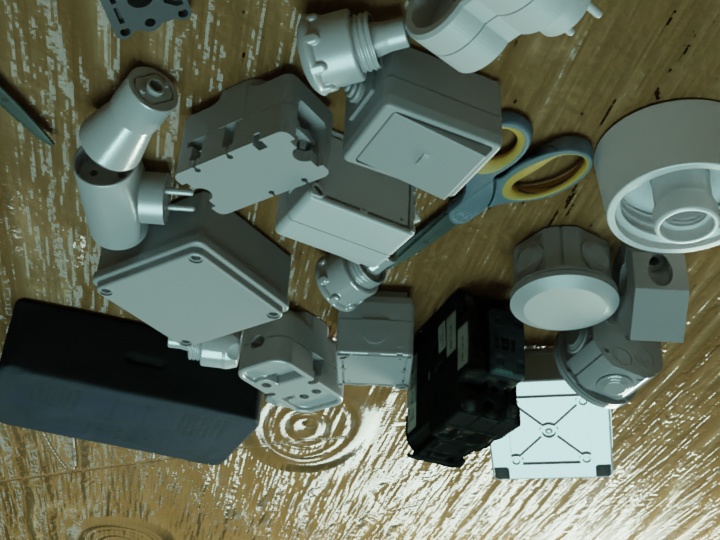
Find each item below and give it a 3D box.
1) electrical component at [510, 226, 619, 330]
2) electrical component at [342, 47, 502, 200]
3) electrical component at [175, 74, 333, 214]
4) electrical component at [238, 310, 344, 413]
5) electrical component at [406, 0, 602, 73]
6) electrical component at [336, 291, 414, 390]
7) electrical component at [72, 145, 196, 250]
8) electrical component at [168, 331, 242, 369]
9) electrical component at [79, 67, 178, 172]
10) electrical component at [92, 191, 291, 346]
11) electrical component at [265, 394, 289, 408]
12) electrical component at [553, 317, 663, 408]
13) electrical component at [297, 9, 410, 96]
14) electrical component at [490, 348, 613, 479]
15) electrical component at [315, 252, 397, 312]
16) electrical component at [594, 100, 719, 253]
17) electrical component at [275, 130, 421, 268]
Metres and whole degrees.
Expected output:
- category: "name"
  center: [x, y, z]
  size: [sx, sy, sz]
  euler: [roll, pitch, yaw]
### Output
- category: "electrical component"
  center: [0.153, 0.008, 0.811]
  size: [0.080, 0.051, 0.080]
  euler: [2, 147, 2]
- category: "electrical component"
  center: [0.032, -0.091, 0.659]
  size: [0.096, 0.061, 0.061]
  euler: [17, 145, -20]
- category: "electrical component"
  center: [-0.067, -0.082, 0.686]
  size: [0.089, 0.055, 0.050]
  euler: [-18, 142, 29]
- category: "electrical component"
  center: [-0.057, 0.076, 0.926]
  size: [0.054, 0.059, 0.095]
  euler: [-19, 141, 31]
- category: "electrical component"
  center: [0.098, -0.149, 0.571]
  size: [0.074, 0.052, 0.138]
  euler: [28, 140, -34]
- category: "electrical component"
  center: [0.013, 0.060, 0.901]
  size: [0.062, 0.061, 0.096]
  euler: [2, 155, 1]
- category: "electrical component"
  center: [-0.155, -0.051, 0.754]
  size: [0.079, 0.043, 0.077]
  euler: [4, 147, -1]
- category: "electrical component"
  center: [-0.134, 0.061, 0.927]
  size: [0.062, 0.043, 0.043]
  euler: [7, 147, -3]
- category: "electrical component"
  center: [-0.145, -0.098, 0.684]
  size: [0.044, 0.044, 0.065]
  euler: [24, 137, -28]
- category: "electrical component"
  center: [-0.126, 0.002, 0.822]
  size: [0.109, 0.056, 0.109]
  euler: [-18, 142, 29]
- category: "electrical component"
  center: [-0.054, 0.107, 0.991]
  size: [0.062, 0.043, 0.043]
  euler: [13, 146, -17]
- category: "electrical component"
  center: [0.203, 0.067, 0.873]
  size: [0.080, 0.080, 0.051]
  euler: [16, 140, -19]
- category: "electrical component"
  center: [-0.003, -0.129, 0.619]
  size: [0.062, 0.048, 0.048]
  euler: [-12, 145, 10]
- category: "electrical component"
  center: [0.167, 0.127, 0.950]
  size: [0.109, 0.056, 0.108]
  euler: [-4, 117, 11]
- category: "electrical component"
  center: [0.000, 0.000, 0.820]
  size: [0.062, 0.048, 0.048]
  euler: [-31, 135, 32]
- category: "electrical component"
  center: [0.210, -0.053, 0.702]
  size: [0.108, 0.060, 0.108]
  euler: [2, 147, 1]
- category: "electrical component"
  center: [-0.005, -0.045, 0.732]
  size: [0.096, 0.061, 0.061]
  euler: [20, 144, -23]
